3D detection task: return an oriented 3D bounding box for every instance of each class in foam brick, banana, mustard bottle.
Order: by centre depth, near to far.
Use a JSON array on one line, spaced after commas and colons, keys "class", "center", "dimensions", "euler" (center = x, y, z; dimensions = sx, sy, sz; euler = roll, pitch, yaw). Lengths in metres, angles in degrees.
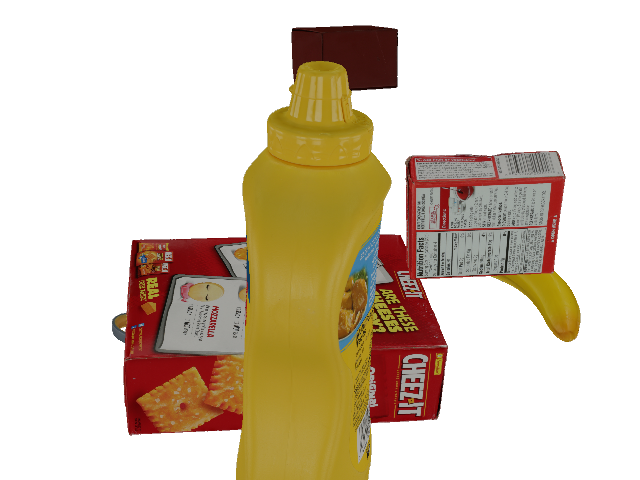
[{"class": "mustard bottle", "center": [-0.003, 0.022, 0.439], "dimensions": [0.058, 0.192, 0.096], "euler": [8, 25, 10]}, {"class": "foam brick", "center": [0.021, -0.156, 0.913], "dimensions": [0.078, 0.051, 0.053], "euler": [-8, 17, -28]}, {"class": "banana", "center": [0.199, 0.043, 1.054], "dimensions": [0.069, 0.037, 0.198], "euler": [-33, 36, -19]}]

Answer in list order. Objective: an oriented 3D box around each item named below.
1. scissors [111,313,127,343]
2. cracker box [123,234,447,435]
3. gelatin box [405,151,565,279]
[{"class": "scissors", "center": [-0.095, 0.087, 1.010], "dimensions": [0.202, 0.016, 0.096], "euler": [9, 30, 2]}, {"class": "cracker box", "center": [-0.032, 0.064, 0.775], "dimensions": [0.213, 0.072, 0.164], "euler": [-1, 28, -8]}, {"class": "gelatin box", "center": [0.095, -0.015, 0.627], "dimensions": [0.089, 0.073, 0.030], "euler": [-2, 40, 3]}]
